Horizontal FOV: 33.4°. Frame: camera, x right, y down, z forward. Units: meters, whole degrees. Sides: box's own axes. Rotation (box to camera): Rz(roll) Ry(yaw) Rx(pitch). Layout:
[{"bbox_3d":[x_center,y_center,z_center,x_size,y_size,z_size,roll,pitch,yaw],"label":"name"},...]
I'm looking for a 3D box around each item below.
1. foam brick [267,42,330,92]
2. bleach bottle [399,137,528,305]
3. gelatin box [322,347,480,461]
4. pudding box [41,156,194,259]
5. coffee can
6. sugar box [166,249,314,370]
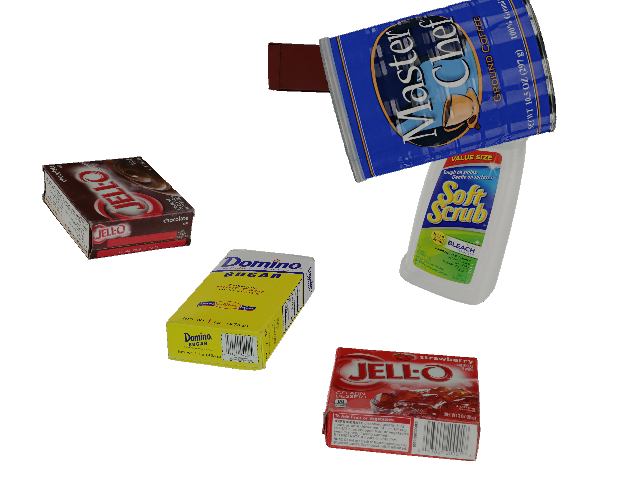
[{"bbox_3d":[-0.015,-0.188,1.162,0.078,0.051,0.053,0,11,-16],"label":"foam brick"},{"bbox_3d":[0.143,-0.060,1.039,0.103,0.251,0.068,22,39,22],"label":"bleach bottle"},{"bbox_3d":[0.049,0.095,0.634,0.089,0.030,0.073,5,24,5],"label":"gelatin box"},{"bbox_3d":[-0.168,-0.029,0.878,0.089,0.039,0.114,-8,29,-33],"label":"pudding box"},{"bbox_3d":[0.079,-0.106,0.734,0.140,0.103,0.103,-14,-1,5],"label":"coffee can"},{"bbox_3d":[-0.072,0.061,1.026,0.093,0.048,0.176,6,26,13],"label":"sugar box"}]
